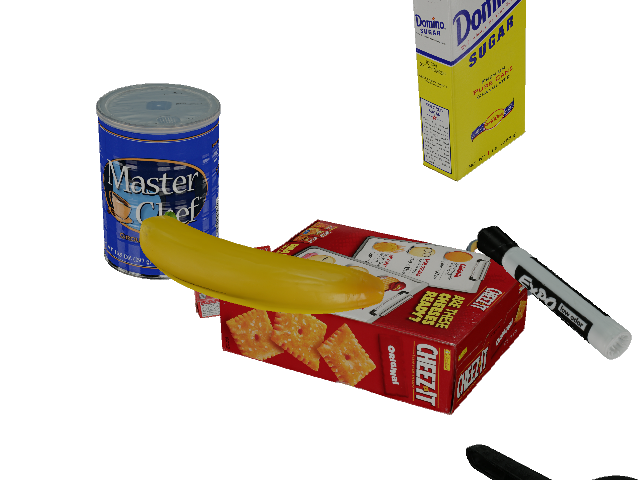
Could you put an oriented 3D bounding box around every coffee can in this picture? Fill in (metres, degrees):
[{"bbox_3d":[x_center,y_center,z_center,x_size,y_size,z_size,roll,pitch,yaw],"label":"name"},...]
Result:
[{"bbox_3d":[-0.138,-0.052,0.917,0.103,0.140,0.103,2,28,-1],"label":"coffee can"}]

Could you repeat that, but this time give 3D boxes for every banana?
[{"bbox_3d":[-0.055,0.013,0.694,0.198,0.037,0.069,20,37,34],"label":"banana"}]

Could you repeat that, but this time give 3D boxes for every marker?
[{"bbox_3d":[0.131,0.026,0.618,0.020,0.020,0.121,0,31,-35],"label":"marker"}]

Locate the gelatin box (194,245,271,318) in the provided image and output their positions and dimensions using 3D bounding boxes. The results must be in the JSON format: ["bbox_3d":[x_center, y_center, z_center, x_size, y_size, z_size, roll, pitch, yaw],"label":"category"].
[{"bbox_3d":[-0.093,0.044,1.160,0.089,0.030,0.073,-8,42,-4],"label":"gelatin box"}]

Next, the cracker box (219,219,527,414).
[{"bbox_3d":[0.047,0.058,0.901,0.214,0.072,0.163,13,27,28],"label":"cracker box"}]

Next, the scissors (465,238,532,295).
[{"bbox_3d":[0.142,0.037,1.097,0.201,0.016,0.096,-7,41,-29],"label":"scissors"}]

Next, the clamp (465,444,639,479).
[{"bbox_3d":[0.200,0.236,0.860,0.210,0.036,0.164,1,35,24],"label":"clamp"}]

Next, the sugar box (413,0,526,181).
[{"bbox_3d":[0.122,-0.144,0.854,0.093,0.176,0.048,-36,49,-28],"label":"sugar box"}]
